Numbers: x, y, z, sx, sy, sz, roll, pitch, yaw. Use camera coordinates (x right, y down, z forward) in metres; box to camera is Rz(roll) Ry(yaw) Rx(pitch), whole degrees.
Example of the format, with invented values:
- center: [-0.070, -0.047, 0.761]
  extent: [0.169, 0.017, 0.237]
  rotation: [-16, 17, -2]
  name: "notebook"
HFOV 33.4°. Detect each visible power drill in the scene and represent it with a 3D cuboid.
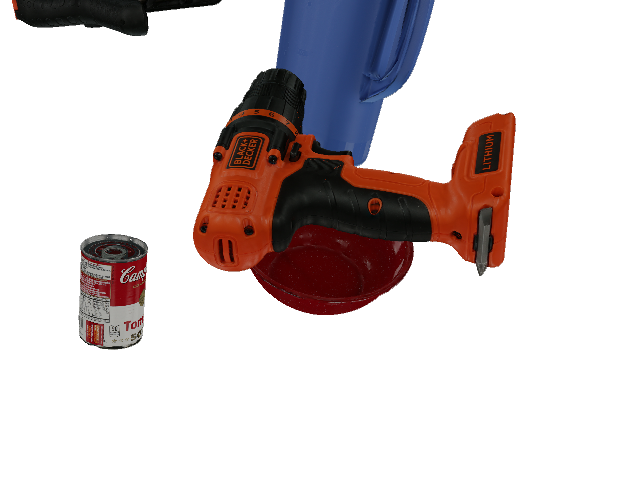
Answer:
- center: [0.026, -0.047, 0.669]
  extent: [0.188, 0.057, 0.184]
  rotation: [3, 43, 10]
  name: "power drill"

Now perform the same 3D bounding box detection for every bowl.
- center: [0.000, 0.016, 0.964]
  extent: [0.162, 0.055, 0.162]
  rotation: [6, 42, -6]
  name: "bowl"

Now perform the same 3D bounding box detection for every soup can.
- center: [-0.215, 0.053, 1.103]
  extent: [0.068, 0.102, 0.068]
  rotation: [6, 21, -2]
  name: "soup can"

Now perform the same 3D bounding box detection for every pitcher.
- center: [0.025, -0.197, 1.072]
  extent: [0.145, 0.243, 0.149]
  rotation: [11, 19, -1]
  name: "pitcher"

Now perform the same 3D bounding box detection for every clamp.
- center: [-0.161, -0.186, 0.824]
  extent: [0.172, 0.039, 0.120]
  rotation: [14, 24, 32]
  name: "clamp"
